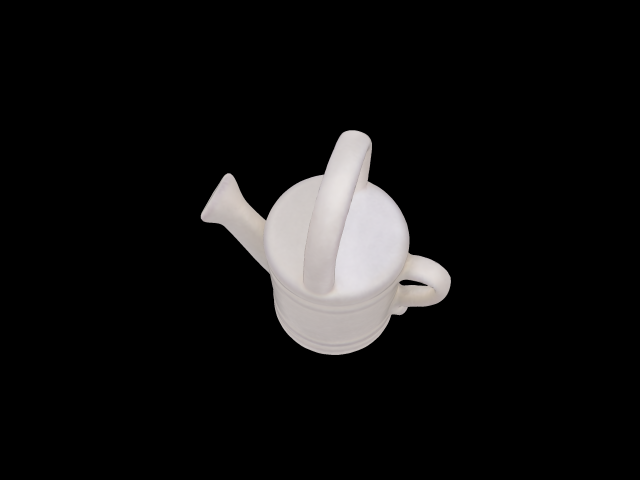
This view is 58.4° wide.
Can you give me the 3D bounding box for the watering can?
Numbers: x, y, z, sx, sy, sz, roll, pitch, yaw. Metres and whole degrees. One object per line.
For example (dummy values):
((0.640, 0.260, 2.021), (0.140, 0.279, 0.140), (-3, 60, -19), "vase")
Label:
((0.003, 0.003, 0.399), (0.173, 0.194, 0.101), (-2, 61, -1), "watering can")
